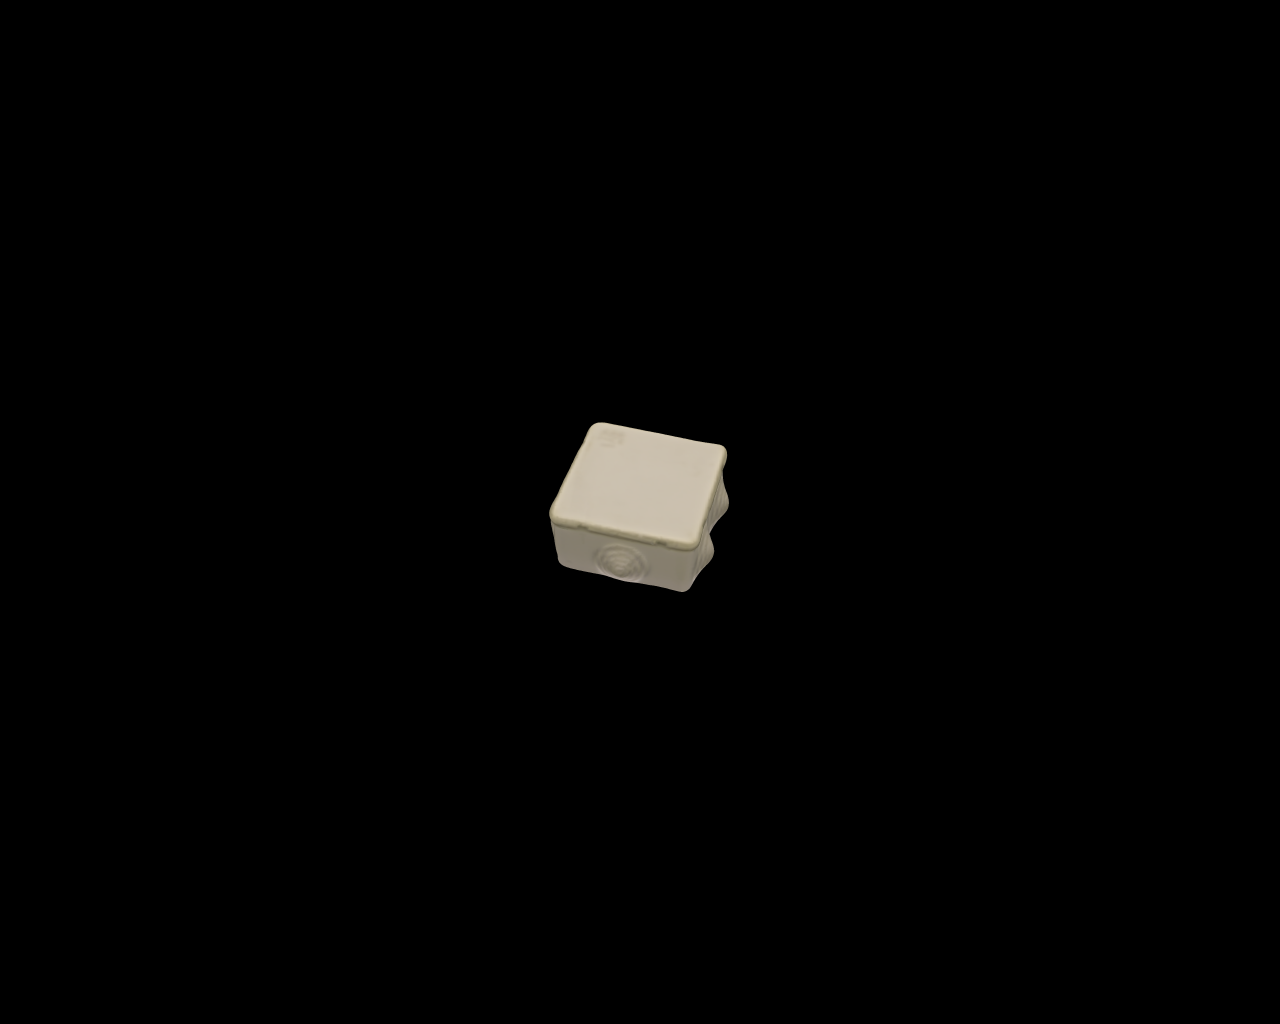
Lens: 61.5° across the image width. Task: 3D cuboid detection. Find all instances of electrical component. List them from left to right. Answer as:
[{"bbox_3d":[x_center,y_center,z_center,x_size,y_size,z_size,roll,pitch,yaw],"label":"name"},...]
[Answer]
[{"bbox_3d":[0.001,-0.003,0.650,0.100,0.048,0.100,11,47,11],"label":"electrical component"}]
